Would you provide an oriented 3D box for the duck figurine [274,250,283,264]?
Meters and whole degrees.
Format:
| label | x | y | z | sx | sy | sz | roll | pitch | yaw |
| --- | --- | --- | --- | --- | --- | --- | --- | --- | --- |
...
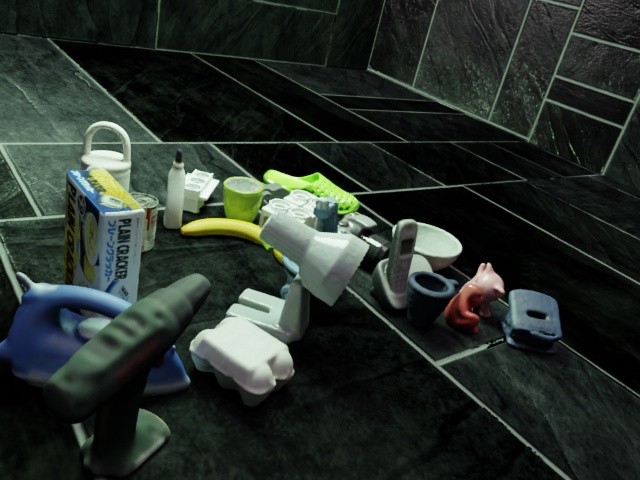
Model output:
| label | x | y | z | sx | sy | sz | roll | pitch | yaw |
| --- | --- | --- | --- | --- | --- | --- | --- | --- | --- |
| duck figurine | -0.050 | 0.008 | 1.218 | 0.078 | 0.086 | 0.104 | -14 | 37 | -44 |

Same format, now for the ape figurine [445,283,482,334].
| label | x | y | z | sx | sy | sz | roll | pitch | yaw |
| --- | --- | --- | --- | --- | --- | --- | --- | --- | --- |
| ape figurine | 0.294 | 0.130 | 1.140 | 0.076 | 0.092 | 0.078 | 21 | 27 | 14 |

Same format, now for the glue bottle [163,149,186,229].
| label | x | y | z | sx | sy | sz | roll | pitch | yaw |
| --- | --- | --- | --- | --- | --- | --- | --- | --- | --- |
| glue bottle | -0.310 | -0.114 | 1.230 | 0.037 | 0.173 | 0.078 | 4 | 28 | -20 |

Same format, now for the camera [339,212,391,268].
| label | x | y | z | sx | sy | sz | roll | pitch | yaw |
| --- | --- | --- | --- | --- | --- | --- | --- | --- | --- |
| camera | 0.091 | 0.007 | 1.273 | 0.136 | 0.101 | 0.144 | 30 | 30 | 30 |

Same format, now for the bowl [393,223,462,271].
| label | x | y | z | sx | sy | sz | roll | pitch | yaw |
| --- | --- | --- | --- | --- | --- | --- | --- | --- | --- |
| bowl | 0.242 | 0.026 | 1.341 | 0.167 | 0.075 | 0.167 | 11 | 26 | -5 |

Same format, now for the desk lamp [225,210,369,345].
| label | x | y | z | sx | sy | sz | roll | pitch | yaw |
| --- | --- | --- | --- | --- | --- | --- | --- | --- | --- |
| desk lamp | -0.038 | 0.064 | 0.963 | 0.203 | 0.213 | 0.118 | 18 | 26 | 8 |

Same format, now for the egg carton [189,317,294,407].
| label | x | y | z | sx | sy | sz | roll | pitch | yaw |
| --- | --- | --- | --- | --- | --- | --- | --- | --- | --- |
| egg carton | -0.116 | 0.179 | 0.860 | 0.150 | 0.069 | 0.107 | 27 | 29 | 25 |

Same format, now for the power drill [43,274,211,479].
| label | x | y | z | sx | sy | sz | roll | pitch | yaw |
| --- | --- | --- | --- | --- | --- | --- | --- | --- | --- |
| power drill | -0.218 | 0.164 | 0.678 | 0.075 | 0.208 | 0.230 | 23 | 27 | 18 |

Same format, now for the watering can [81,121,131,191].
| label | x | y | z | sx | sy | sz | roll | pitch | yaw |
| --- | --- | --- | --- | --- | --- | --- | --- | --- | --- |
| watering can | -0.451 | -0.151 | 1.209 | 0.101 | 0.194 | 0.172 | -1 | 30 | -29 |

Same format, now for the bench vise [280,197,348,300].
| label | x | y | z | sx | sy | sz | roll | pitch | yaw |
| --- | --- | --- | --- | --- | --- | --- | --- | --- | --- |
| bench vise | -0.001 | 0.001 | 1.102 | 0.121 | 0.220 | 0.207 | 16 | 26 | 4 |

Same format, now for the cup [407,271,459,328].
| label | x | y | z | sx | sy | sz | roll | pitch | yaw |
| --- | --- | --- | --- | --- | --- | --- | --- | --- | --- |
| cup | 0.215 | 0.120 | 1.117 | 0.118 | 0.095 | 0.091 | -5 | 32 | -34 |

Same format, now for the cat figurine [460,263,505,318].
| label | x | y | z | sx | sy | sz | roll | pitch | yaw |
| --- | --- | --- | --- | --- | --- | --- | --- | --- | --- |
| cat figurine | 0.344 | 0.097 | 1.202 | 0.067 | 0.118 | 0.128 | 14 | 26 | 0 |

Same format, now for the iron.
| label | x | y | z | sx | sy | sz | roll | pitch | yaw |
| --- | --- | --- | --- | --- | --- | --- | --- | --- | --- |
| iron | -0.300 | 0.127 | 0.789 | 0.258 | 0.141 | 0.118 | 11 | 26 | -6 |

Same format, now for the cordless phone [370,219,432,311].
| label | x | y | z | sx | sy | sz | roll | pitch | yaw |
| --- | --- | --- | --- | --- | --- | --- | --- | --- | --- |
| cordless phone | 0.184 | 0.043 | 1.151 | 0.148 | 0.185 | 0.093 | -10 | 35 | -40 |

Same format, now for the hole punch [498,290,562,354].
| label | x | y | z | sx | sy | sz | roll | pitch | yaw |
| --- | --- | --- | --- | --- | --- | --- | --- | --- | --- |
| hole punch | 0.426 | 0.162 | 1.142 | 0.108 | 0.091 | 0.101 | 12 | 26 | -4 |
